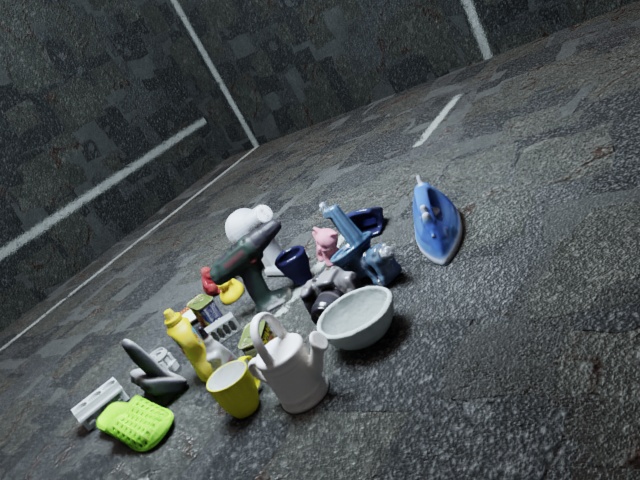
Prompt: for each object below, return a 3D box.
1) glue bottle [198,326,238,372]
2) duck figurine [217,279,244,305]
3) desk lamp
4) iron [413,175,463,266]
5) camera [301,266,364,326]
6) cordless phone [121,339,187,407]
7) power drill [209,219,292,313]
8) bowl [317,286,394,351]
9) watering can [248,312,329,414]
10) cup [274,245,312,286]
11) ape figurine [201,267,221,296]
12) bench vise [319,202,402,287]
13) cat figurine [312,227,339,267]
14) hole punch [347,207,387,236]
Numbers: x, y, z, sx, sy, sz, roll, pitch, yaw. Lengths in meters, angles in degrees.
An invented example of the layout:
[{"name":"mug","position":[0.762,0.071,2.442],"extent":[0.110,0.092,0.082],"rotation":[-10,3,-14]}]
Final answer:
[{"name":"glue bottle","position":[-0.210,0.251,1.207],"extent":[0.037,0.173,0.078],"rotation":[-24,21,14]},{"name":"duck figurine","position":[-0.278,0.134,1.712],"extent":[0.077,0.086,0.104],"rotation":[-25,20,10]},{"name":"desk lamp","position":[-0.165,-0.006,1.709],"extent":[0.202,0.214,0.118],"rotation":[-5,31,49]},{"name":"iron","position":[0.263,-0.056,1.358],"extent":[0.118,0.142,0.258],"rotation":[-23,21,17]},{"name":"camera","position":[0.012,0.133,1.299],"extent":[0.142,0.101,0.137],"rotation":[-16,24,32]},{"name":"cordless phone","position":[-0.411,0.296,1.353],"extent":[0.147,0.185,0.094],"rotation":[-3,33,51]},{"name":"power drill","position":[-0.161,0.079,1.506],"extent":[0.229,0.209,0.075],"rotation":[-29,20,0]},{"name":"bowl","position":[0.082,0.170,1.155],"extent":[0.167,0.075,0.167],"rotation":[-25,20,10]},{"name":"watering can","position":[-0.062,0.215,1.064],"extent":[0.173,0.194,0.101],"rotation":[-27,20,6]},{"name":"cup","position":[-0.069,0.074,1.561],"extent":[0.092,0.095,0.117],"rotation":[-35,21,-16]},{"name":"ape figurine","position":[-0.345,0.127,1.811],"extent":[0.076,0.092,0.078],"rotation":[-15,25,35]},{"name":"bench vise","position":[0.093,-0.002,1.341],"extent":[0.206,0.220,0.122],"rotation":[-11,27,41]},{"name":"cat figurine","position":[0.015,0.006,1.580],"extent":[0.067,0.118,0.127],"rotation":[-34,21,-14]},{"name":"hole punch","position":[0.123,-0.061,1.634],"extent":[0.108,0.091,0.101],"rotation":[-17,23,29]}]
